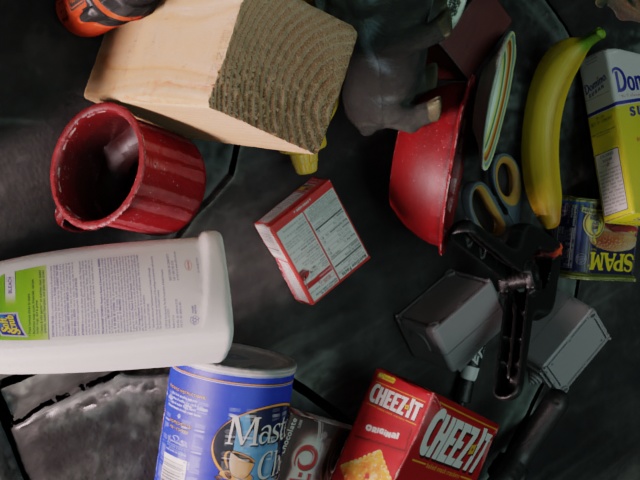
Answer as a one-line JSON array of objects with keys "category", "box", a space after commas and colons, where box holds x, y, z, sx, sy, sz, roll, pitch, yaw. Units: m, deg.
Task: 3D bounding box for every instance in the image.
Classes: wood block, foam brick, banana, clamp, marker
[{"category": "wood block", "box": [-0.077, -0.124, 0.760, 0.090, 0.206, 0.090, 20, 87, -34]}, {"category": "foam brick", "box": [0.127, -0.190, 0.975, 0.051, 0.053, 0.078, 45, 73, -30]}, {"category": "banana", "box": [0.226, -0.112, 1.044, 0.037, 0.070, 0.198, 6, 101, -23]}, {"category": "clamp", "box": [0.180, 0.030, 0.992, 0.209, 0.036, 0.164, -41, 115, -54]}, {"category": "marker", "box": [0.155, 0.108, 1.065, 0.020, 0.020, 0.121, 15, 90, -34]}, {"category": "clamp", "box": [0.190, 0.221, 1.050, 0.171, 0.039, 0.120, -51, 160, -28]}]

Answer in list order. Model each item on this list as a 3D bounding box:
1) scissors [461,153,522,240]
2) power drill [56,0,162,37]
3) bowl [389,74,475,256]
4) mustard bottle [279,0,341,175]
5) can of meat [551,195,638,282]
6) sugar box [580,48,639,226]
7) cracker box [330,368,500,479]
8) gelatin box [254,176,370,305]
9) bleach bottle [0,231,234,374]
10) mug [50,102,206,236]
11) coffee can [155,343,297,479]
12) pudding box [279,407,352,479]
[{"category": "scissors", "box": [0.202, -0.009, 1.077, 0.201, 0.016, 0.096, 42, 65, -40]}, {"category": "power drill", "box": [-0.147, -0.240, 0.721, 0.057, 0.185, 0.187, -8, 93, -30]}, {"category": "bowl", "box": [0.097, -0.070, 0.946, 0.055, 0.162, 0.162, 11, 93, 10]}, {"category": "mustard bottle", "box": [-0.025, -0.148, 0.878, 0.096, 0.058, 0.191, -26, 112, -45]}, {"category": "can of meat", "box": [0.285, -0.002, 1.109, 0.101, 0.058, 0.084, 3, 93, -35]}, {"category": "sugar box", "box": [0.321, -0.103, 1.086, 0.093, 0.048, 0.176, 3, 76, -34]}, {"category": "cracker box", "box": [0.072, 0.242, 0.972, 0.164, 0.072, 0.213, 33, 80, -55]}, {"category": "gelatin box", "box": [-0.006, 0.001, 0.935, 0.073, 0.030, 0.089, -39, 117, -23]}, {"category": "bleach bottle", "box": [-0.194, 0.047, 0.780, 0.250, 0.068, 0.102, -1, 61, -17]}, {"category": "mug", "box": [-0.148, -0.041, 0.801, 0.117, 0.093, 0.081, -39, 153, 22]}, {"category": "coffee can", "box": [-0.079, 0.161, 0.871, 0.102, 0.103, 0.140, 6, 95, -34]}, {"category": "pudding box", "box": [-0.019, 0.211, 0.957, 0.089, 0.039, 0.113, 22, 86, -34]}]
